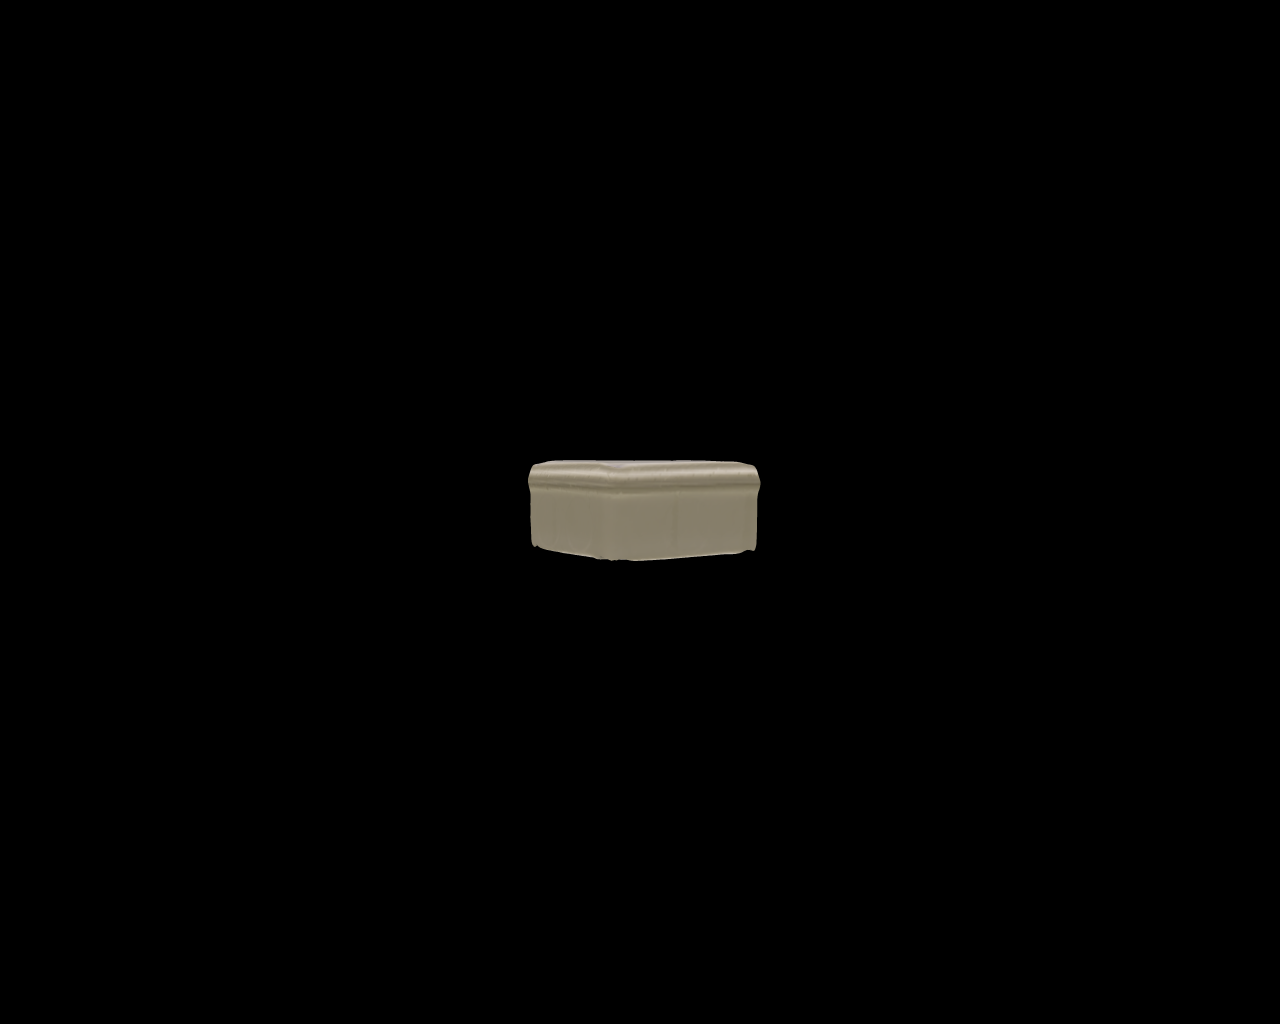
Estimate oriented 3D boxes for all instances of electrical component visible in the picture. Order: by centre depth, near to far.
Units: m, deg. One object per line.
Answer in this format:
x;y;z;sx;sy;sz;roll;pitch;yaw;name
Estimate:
0.001;-0.003;0.650;0.109;0.056;0.108;-2;4;-31;electrical component
